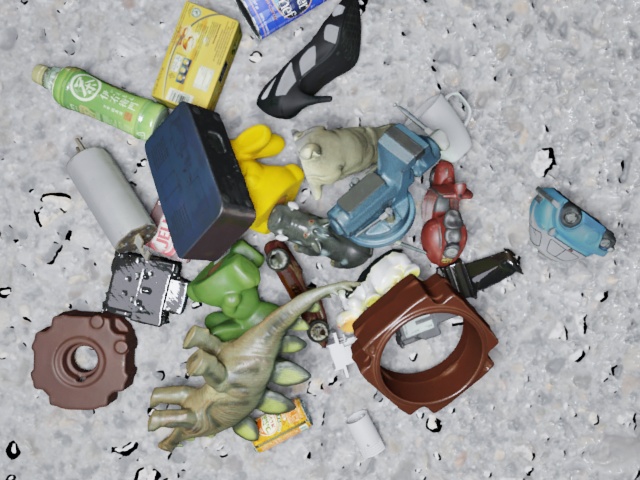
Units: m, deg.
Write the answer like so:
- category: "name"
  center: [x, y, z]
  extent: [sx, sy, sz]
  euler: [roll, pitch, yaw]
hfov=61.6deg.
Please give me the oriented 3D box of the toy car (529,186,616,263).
- category: "toy car"
  center: [0.422, -0.015, 0.935]
  extent: [0.161, 0.109, 0.103]
  euler: [33, 112, -14]

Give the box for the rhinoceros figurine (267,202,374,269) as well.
- category: "rhinoceros figurine"
  center: [-0.002, -0.003, 0.887]
  extent: [0.190, 0.112, 0.073]
  euler: [24, 89, -25]

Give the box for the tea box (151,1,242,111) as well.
- category: "tea box"
  center: [-0.207, -0.298, 0.909]
  extent: [0.098, 0.068, 0.169]
  euler: [22, 89, -3]

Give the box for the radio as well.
- category: "radio"
  center: [-0.190, -0.093, 0.838]
  extent: [0.131, 0.073, 0.230]
  euler: [-39, 63, 31]

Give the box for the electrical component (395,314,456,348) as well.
- category: "electrical component"
  center: [0.180, 0.134, 0.943]
  extent: [0.119, 0.048, 0.074]
  euler: [-25, 93, -2]

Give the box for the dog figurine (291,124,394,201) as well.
- category: "dog figurine"
  center: [0.060, -0.152, 0.877]
  extent: [0.191, 0.172, 0.121]
  euler: [-19, 99, 3]

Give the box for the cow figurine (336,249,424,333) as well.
- category: "cow figurine"
  center: [0.088, 0.082, 0.923]
  extent: [0.167, 0.098, 0.068]
  euler: [-35, 133, 1]

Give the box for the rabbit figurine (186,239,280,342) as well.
- category: "rabbit figurine"
  center: [-0.130, 0.113, 0.899]
  extent: [0.159, 0.121, 0.170]
  euler: [-39, 107, 2]

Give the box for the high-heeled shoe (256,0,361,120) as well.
- category: "high-heeled shoe"
  center: [-0.018, -0.319, 0.933]
  extent: [0.145, 0.086, 0.248]
  euler: [7, 70, 28]

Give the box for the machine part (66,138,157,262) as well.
- category: "machine part"
  center: [-0.343, -0.066, 0.884]
  extent: [0.079, 0.079, 0.243]
  euler: [-36, 79, -2]

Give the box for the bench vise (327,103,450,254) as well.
- category: "bench vise"
  center: [0.113, -0.066, 0.841]
  extent: [0.129, 0.240, 0.223]
  euler: [32, 75, 26]

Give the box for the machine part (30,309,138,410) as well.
- category: "machine part"
  center: [-0.401, 0.203, 0.914]
  extent: [0.179, 0.056, 0.179]
  euler: [0, 92, -2]

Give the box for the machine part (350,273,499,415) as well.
- category: "machine part"
  center: [0.169, 0.171, 0.873]
  extent: [0.201, 0.087, 0.200]
  euler: [-41, 113, 10]

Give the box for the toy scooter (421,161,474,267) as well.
- category: "toy scooter"
  center: [0.215, -0.044, 0.900]
  extent: [0.075, 0.135, 0.183]
  euler: [0, 92, -4]

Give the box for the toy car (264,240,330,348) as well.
- category: "toy car"
  center: [-0.034, 0.088, 0.912]
  extent: [0.053, 0.089, 0.202]
  euler: [-30, 92, -6]

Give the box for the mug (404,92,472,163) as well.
- category: "mug"
  center: [0.218, -0.194, 0.931]
  extent: [0.109, 0.081, 0.107]
  euler: [-44, 103, -7]

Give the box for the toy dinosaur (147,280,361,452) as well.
- category: "toy dinosaur"
  center: [-0.126, 0.209, 0.851]
  extent: [0.198, 0.105, 0.471]
  euler: [25, 119, -27]

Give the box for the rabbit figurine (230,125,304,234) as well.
- category: "rabbit figurine"
  center: [-0.123, -0.115, 0.896]
  extent: [0.173, 0.122, 0.162]
  euler: [34, 97, 16]

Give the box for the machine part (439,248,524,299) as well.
- category: "machine part"
  center: [0.287, 0.056, 0.954]
  extent: [0.139, 0.039, 0.084]
  euler: [-18, 86, -1]

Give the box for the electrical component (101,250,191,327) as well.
- category: "electrical component"
  center: [-0.291, 0.082, 0.916]
  extent: [0.134, 0.058, 0.114]
  euler: [12, 92, -2]
